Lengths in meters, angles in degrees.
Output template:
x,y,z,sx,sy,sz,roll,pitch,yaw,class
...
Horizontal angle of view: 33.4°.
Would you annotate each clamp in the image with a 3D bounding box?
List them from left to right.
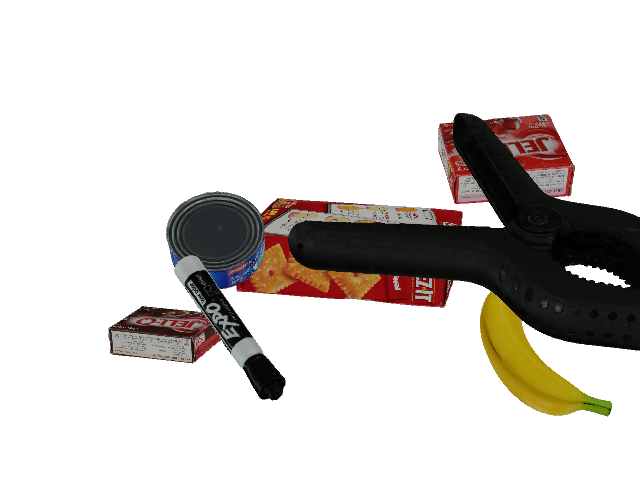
x,y,z,sx,sy,sz,roll,pitch,yaw,class
0.099,0.006,0.546,0.164,0.036,0.210,-30,46,-32,clamp

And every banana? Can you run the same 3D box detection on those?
x,y,z,sx,sy,sz,roll,pitch,yaw,class
0.176,0.095,0.929,0.069,0.037,0.198,6,29,-21,banana

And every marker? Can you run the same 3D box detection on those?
x,y,z,sx,sy,sz,roll,pitch,yaw,class
-0.057,0.054,0.667,0.020,0.020,0.121,0,38,-41,marker

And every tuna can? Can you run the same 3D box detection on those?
x,y,z,sx,sy,sz,roll,pitch,yaw,class
-0.092,0.000,0.942,0.086,0.086,0.034,0,-36,0,tuna can

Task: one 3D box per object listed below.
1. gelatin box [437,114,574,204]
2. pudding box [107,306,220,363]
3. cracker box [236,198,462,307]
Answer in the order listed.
x,y,z,sx,sy,sz,roll,pitch,yaw,class
0.137,-0.062,0.799,0.089,0.030,0.073,-5,37,-1,gelatin box
-0.186,0.113,1.293,0.114,0.039,0.090,2,14,18,pudding box
0.035,0.011,1.122,0.214,0.072,0.164,5,15,12,cracker box
